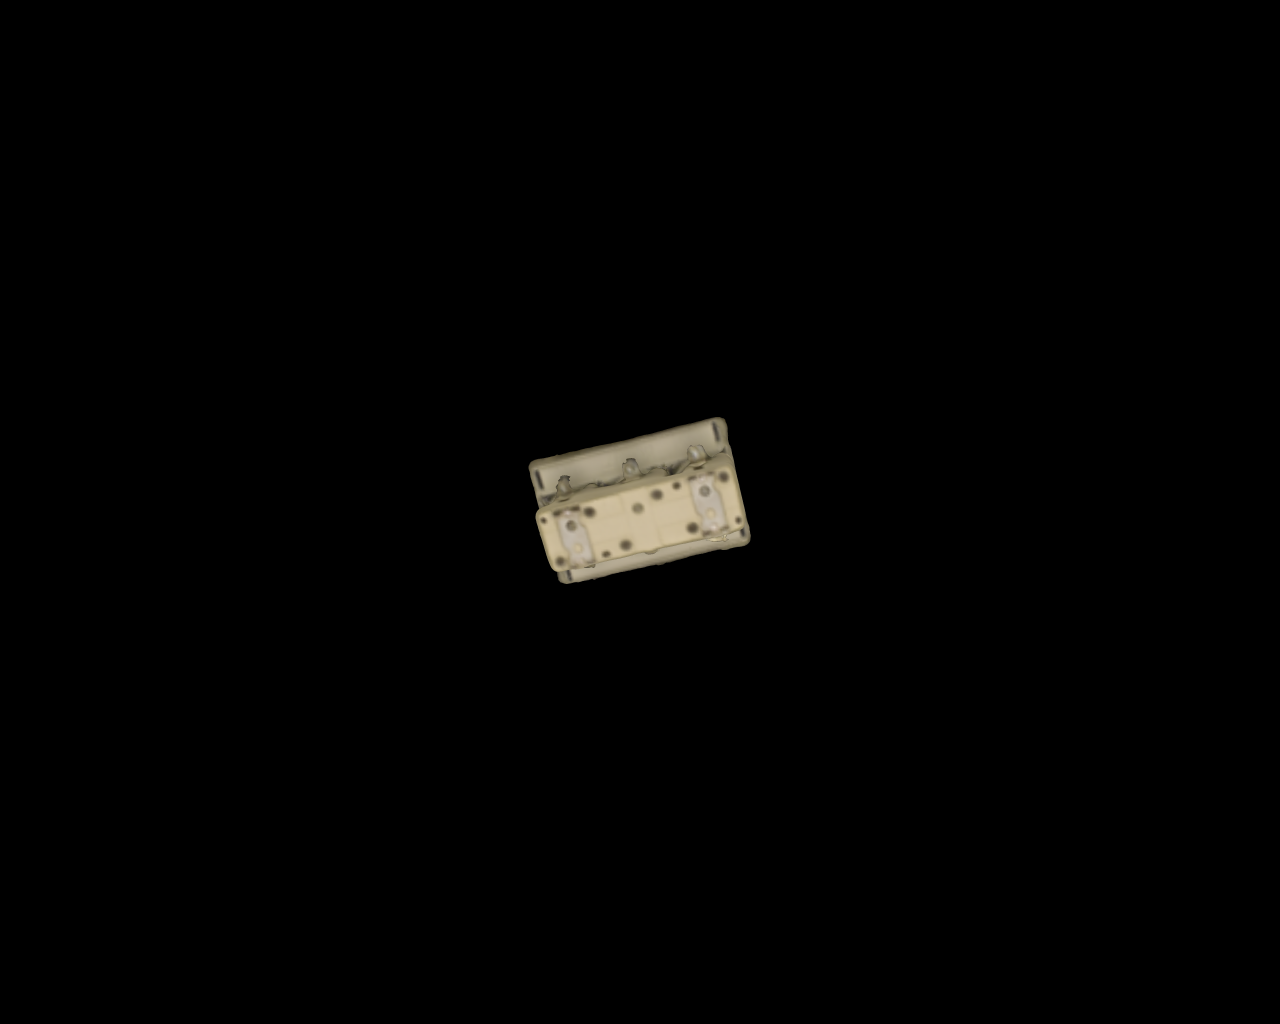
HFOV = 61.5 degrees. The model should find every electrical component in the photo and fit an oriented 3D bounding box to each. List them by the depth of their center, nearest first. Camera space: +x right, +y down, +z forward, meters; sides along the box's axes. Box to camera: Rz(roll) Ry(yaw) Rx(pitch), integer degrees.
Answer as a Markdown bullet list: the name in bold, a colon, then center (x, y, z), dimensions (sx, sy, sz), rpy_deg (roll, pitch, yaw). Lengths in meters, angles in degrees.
- **electrical component**: center (0.001, -0.003, 0.650), dimensions (0.121, 0.078, 0.063), rpy_deg (-13, 16, 4)
